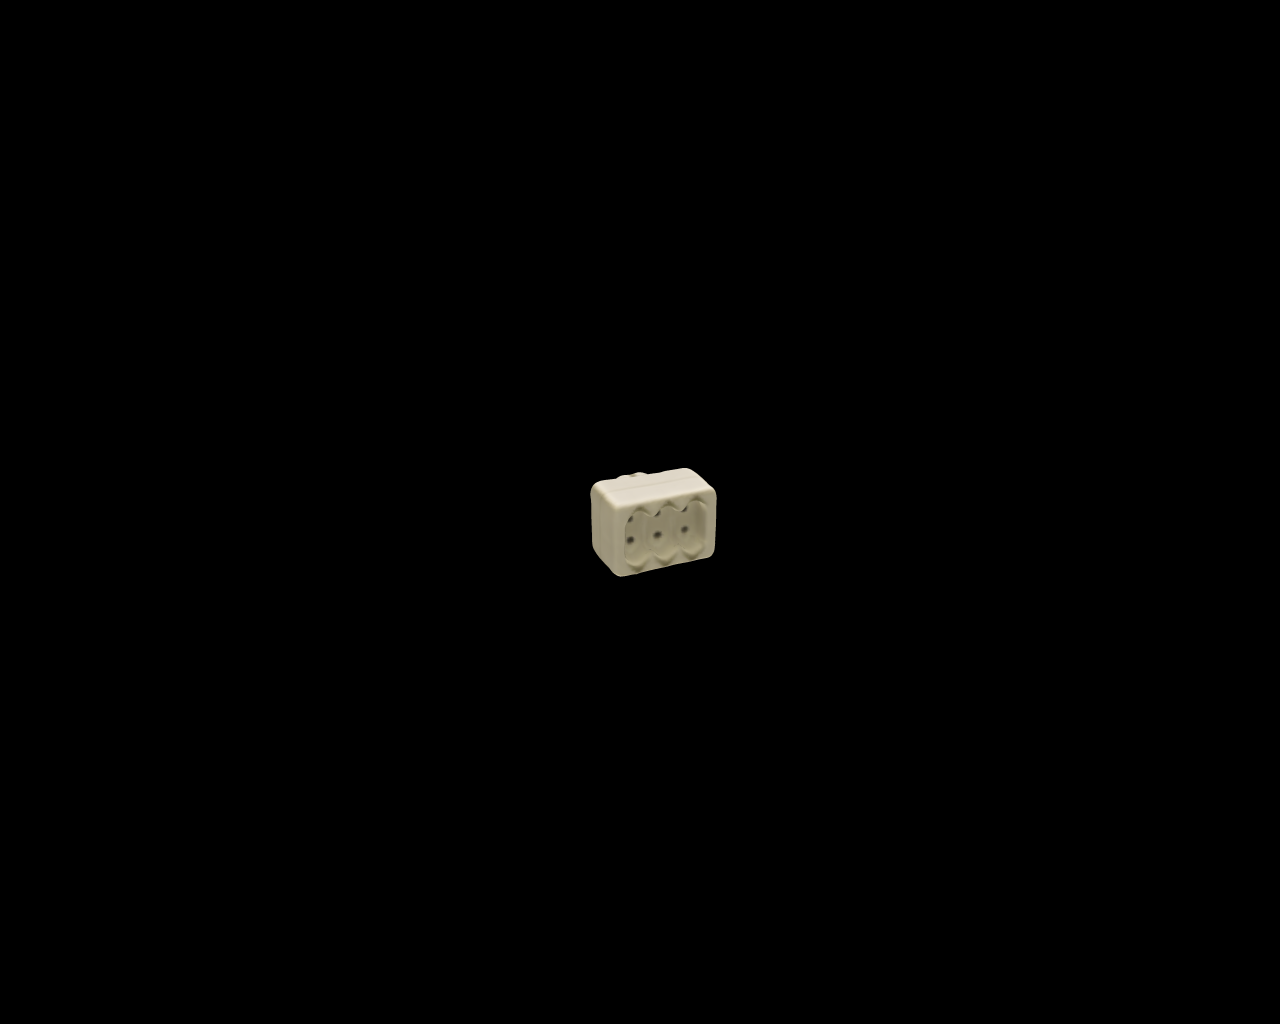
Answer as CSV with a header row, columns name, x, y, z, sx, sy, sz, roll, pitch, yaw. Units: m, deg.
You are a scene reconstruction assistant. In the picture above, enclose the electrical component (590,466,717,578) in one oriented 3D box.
name,x,y,z,sx,sy,sz,roll,pitch,yaw
electrical component,0.001,-0.003,0.650,0.066,0.047,0.077,-10,28,-20
